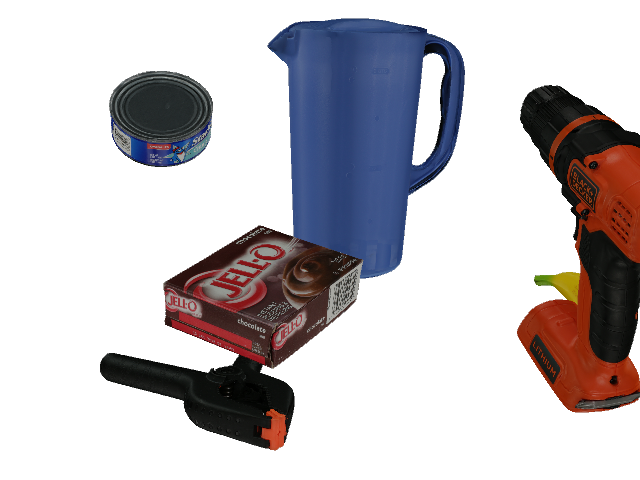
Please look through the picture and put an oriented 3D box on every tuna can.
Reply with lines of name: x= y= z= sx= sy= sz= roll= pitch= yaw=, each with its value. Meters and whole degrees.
tuna can: x=-0.134 y=-0.102 z=0.898 sx=0.086 sy=0.086 sz=0.034 roll=0 pitch=-40 yaw=-8

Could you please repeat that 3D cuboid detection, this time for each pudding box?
pudding box: x=-0.037 y=0.035 z=0.724 sx=0.090 sy=0.039 sz=0.113 roll=19 pitch=29 yaw=27

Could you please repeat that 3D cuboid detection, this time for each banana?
banana: x=0.253 y=0.082 z=1.029 sx=0.070 sy=0.037 sz=0.197 roll=-28 pitch=23 yaw=18

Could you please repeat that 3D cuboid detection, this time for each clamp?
clamp: x=-0.077 y=0.128 z=0.935 sx=0.164 sy=0.036 sz=0.210 roll=-8 pitch=17 yaw=-36

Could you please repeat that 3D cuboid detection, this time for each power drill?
power drill: x=0.176 y=0.006 z=0.720 sx=0.057 sy=0.188 sz=0.184 roll=-9 pitch=35 yaw=-11

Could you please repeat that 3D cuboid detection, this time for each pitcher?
pitcher: x=0.041 y=-0.091 z=1.034 sx=0.149 sy=0.243 sz=0.144 roll=13 pitch=20 yaw=35
